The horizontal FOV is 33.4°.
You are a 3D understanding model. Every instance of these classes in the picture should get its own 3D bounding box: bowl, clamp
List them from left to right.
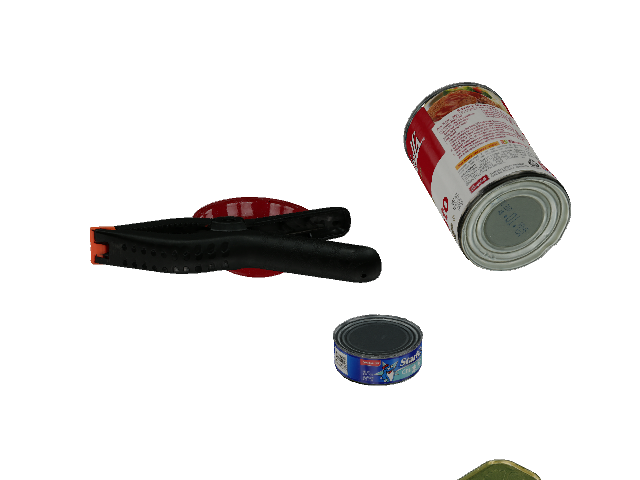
[{"bbox_3d":[-0.060,0.004,0.778,0.209,0.036,0.165,-2,12,-13],"label":"clamp"},{"bbox_3d":[-0.080,0.001,1.321,0.162,0.055,0.162,4,25,-2],"label":"bowl"}]

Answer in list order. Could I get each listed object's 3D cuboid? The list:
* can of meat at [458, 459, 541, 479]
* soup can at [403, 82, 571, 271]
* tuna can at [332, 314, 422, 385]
[{"bbox_3d":[0.137,0.245,0.888,0.101,0.084,0.058,-21,28,-36],"label":"can of meat"},{"bbox_3d":[0.096,-0.038,0.624,0.068,0.068,0.102,0,37,-17],"label":"soup can"},{"bbox_3d":[0.055,0.105,1.023,0.086,0.034,0.086,-2,23,1],"label":"tuna can"}]
